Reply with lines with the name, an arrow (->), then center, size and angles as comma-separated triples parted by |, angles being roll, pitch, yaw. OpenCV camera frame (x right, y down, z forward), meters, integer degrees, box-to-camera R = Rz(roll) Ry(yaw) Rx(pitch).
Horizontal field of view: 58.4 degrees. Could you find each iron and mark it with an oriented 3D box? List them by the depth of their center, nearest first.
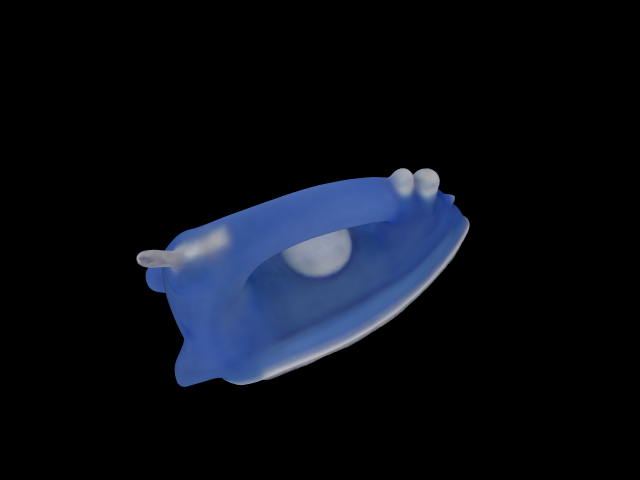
iron -> 0.004, 0.001, 0.400 | 0.258, 0.141, 0.118 | -22, 65, -10
